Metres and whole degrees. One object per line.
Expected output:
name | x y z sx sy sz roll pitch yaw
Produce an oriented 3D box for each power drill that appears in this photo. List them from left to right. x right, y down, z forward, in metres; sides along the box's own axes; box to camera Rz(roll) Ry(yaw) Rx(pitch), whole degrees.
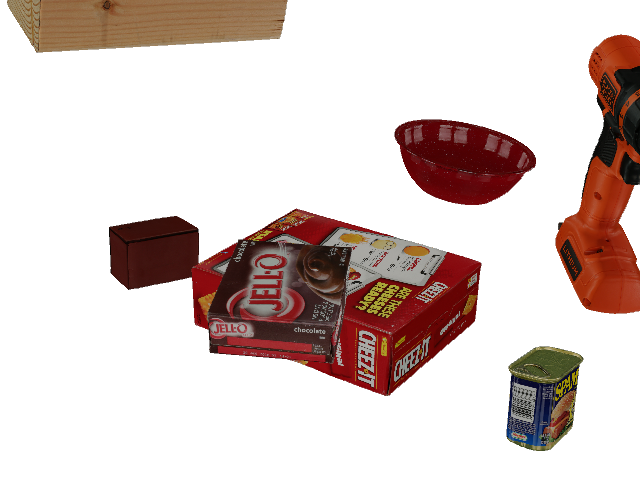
power drill | 0.234 -0.039 0.804 0.057 0.188 0.184 3 34 -4

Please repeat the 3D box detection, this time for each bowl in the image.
bowl | 0.158 -0.084 1.207 0.162 0.055 0.162 8 26 -4

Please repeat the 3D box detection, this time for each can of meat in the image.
can of meat | 0.242 0.171 1.158 0.058 0.084 0.101 11 16 31

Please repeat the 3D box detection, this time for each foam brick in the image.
foam brick | -0.167 0.011 1.073 0.078 0.051 0.053 -11 22 -28

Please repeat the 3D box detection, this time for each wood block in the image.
wood block | -0.134 -0.214 0.851 0.205 0.091 0.090 -9 40 -28

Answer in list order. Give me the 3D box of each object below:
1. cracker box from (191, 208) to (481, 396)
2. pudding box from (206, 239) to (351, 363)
cracker box | 0.015 0.050 0.980 0.214 0.072 0.163 17 30 31
pudding box | -0.027 0.042 0.778 0.090 0.039 0.113 5 27 6
